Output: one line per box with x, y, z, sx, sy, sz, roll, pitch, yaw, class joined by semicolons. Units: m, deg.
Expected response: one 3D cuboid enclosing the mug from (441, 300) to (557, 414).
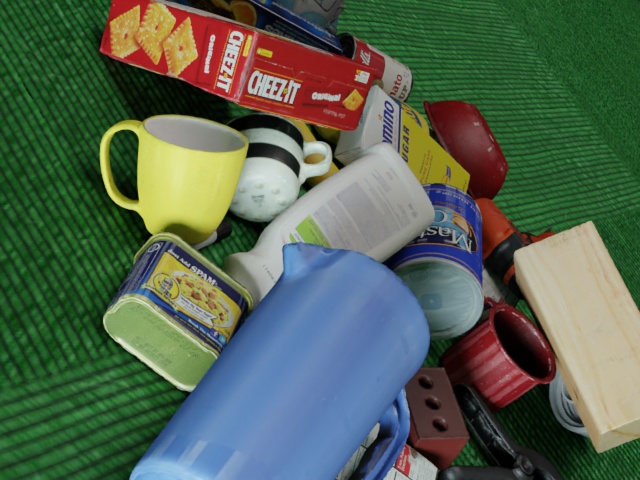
0.174;0.115;1.085;0.093;0.082;0.117;19;41;-38;mug

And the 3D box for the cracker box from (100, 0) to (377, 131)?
-0.081;-0.171;1.019;0.214;0.072;0.163;26;14;41;cracker box

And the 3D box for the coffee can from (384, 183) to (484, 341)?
0.117;0.021;1.104;0.102;0.103;0.140;36;32;-17;coffee can

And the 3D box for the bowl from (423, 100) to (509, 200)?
0.192;-0.118;1.346;0.162;0.055;0.162;55;16;-24;bowl

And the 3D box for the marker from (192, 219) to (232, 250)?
-0.113;0.003;0.927;0.020;0.020;0.120;51;31;7;marker

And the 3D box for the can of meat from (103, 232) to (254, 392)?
-0.110;0.057;0.834;0.102;0.058;0.084;39;34;-13;can of meat

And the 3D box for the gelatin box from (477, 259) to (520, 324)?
0.182;0.057;1.212;0.089;0.030;0.073;47;30;0;gelatin box

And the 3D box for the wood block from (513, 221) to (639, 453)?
0.280;0.099;1.090;0.090;0.090;0.206;62;6;-64;wood block

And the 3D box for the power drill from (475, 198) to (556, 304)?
0.264;0.036;1.269;0.187;0.057;0.184;18;34;-54;power drill

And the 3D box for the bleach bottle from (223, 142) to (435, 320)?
-0.006;0.001;0.969;0.250;0.068;0.102;-31;84;-39;bleach bottle

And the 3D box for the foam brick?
0.090;0.159;0.951;0.052;0.051;0.078;4;47;-25;foam brick

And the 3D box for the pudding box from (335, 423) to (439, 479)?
0.041;0.196;0.876;0.113;0.039;0.090;37;35;-11;pudding box

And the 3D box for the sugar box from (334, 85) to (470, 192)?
0.096;-0.084;1.201;0.176;0.048;0.093;40;51;-34;sugar box

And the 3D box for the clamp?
0.178;0.225;1.010;0.171;0.039;0.120;40;43;-6;clamp

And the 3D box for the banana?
-0.026;-0.112;1.152;0.198;0.037;0.069;56;10;11;banana

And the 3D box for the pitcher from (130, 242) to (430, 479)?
-0.021;0.130;0.768;0.149;0.145;0.242;28;44;13;pitcher

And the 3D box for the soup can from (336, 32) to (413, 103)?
0.057;-0.205;1.321;0.102;0.069;0.068;22;39;-35;soup can

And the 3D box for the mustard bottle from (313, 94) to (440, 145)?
0.074;-0.136;1.272;0.191;0.058;0.096;18;44;-39;mustard bottle
